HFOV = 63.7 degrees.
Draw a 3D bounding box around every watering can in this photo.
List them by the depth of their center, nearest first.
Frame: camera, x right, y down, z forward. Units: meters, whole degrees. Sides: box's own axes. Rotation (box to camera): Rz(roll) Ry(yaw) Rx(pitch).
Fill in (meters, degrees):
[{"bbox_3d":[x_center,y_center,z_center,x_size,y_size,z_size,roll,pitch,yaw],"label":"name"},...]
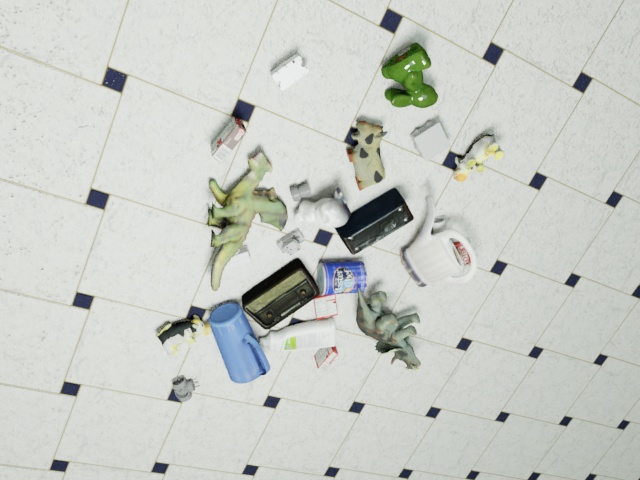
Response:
[{"bbox_3d":[0.354,0.025,1.643,0.222,0.106,0.343,-29,114,23],"label":"watering can"}]

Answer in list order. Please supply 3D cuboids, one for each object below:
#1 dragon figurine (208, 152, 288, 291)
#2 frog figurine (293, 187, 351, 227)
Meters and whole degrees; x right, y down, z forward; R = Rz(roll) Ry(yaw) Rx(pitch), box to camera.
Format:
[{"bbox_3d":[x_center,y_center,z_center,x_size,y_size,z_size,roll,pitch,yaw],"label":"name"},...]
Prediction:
[{"bbox_3d":[-0.204,-0.055,1.490,0.243,0.124,0.404,-5,110,-22],"label":"dragon figurine"},{"bbox_3d":[0.005,-0.076,1.518,0.159,0.138,0.122,-29,102,0],"label":"frog figurine"}]
